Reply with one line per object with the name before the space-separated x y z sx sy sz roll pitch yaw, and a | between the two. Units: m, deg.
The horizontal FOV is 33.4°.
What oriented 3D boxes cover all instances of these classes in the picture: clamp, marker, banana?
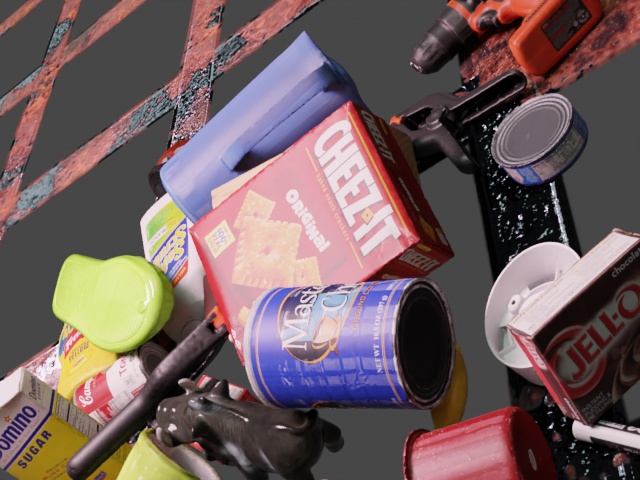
clamp | -0.157 0.149 1.046 0.210 0.036 0.164 -50 -9 28
marker | 0.224 0.139 0.723 0.121 0.020 0.020 6 60 53
banana | 0.085 0.100 0.919 0.070 0.037 0.198 -40 32 11
clamp | 0.129 -0.112 1.097 0.172 0.039 0.120 -10 43 54

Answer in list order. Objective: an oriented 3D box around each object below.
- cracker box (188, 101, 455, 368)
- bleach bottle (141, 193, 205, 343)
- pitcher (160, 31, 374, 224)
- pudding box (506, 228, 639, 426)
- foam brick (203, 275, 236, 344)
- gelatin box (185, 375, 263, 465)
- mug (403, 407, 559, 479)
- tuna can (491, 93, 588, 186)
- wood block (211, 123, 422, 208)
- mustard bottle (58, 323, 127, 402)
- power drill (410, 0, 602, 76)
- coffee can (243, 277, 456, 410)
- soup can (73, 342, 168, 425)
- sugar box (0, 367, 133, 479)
cracker box | -0.006 0.001 0.988 0.214 0.072 0.164 -37 59 22
bleach bottle | -0.154 0.035 1.262 0.103 0.068 0.251 -39 35 13
pitcher | -0.064 -0.115 1.218 0.243 0.149 0.145 -40 45 6
pudding box | 0.199 0.061 0.756 0.113 0.090 0.039 -41 25 -12
foam brick | -0.092 0.064 1.161 0.053 0.051 0.078 -37 33 18
gelatin box | -0.107 0.180 1.073 0.089 0.030 0.073 7 58 54
mug | 0.122 0.165 0.769 0.082 0.093 0.117 -24 3 26
tuna can | 0.204 -0.092 0.988 0.086 0.033 0.086 -32 35 25
wood block | -0.005 -0.042 1.111 0.206 0.090 0.090 -25 63 33
mustard bottle | -0.280 0.130 1.313 0.096 0.058 0.192 -40 32 12
power drill | 0.194 -0.232 1.130 0.184 0.057 0.188 -47 31 2
coffee can | 0.024 0.085 0.858 0.141 0.102 0.102 -5 50 32
soup can | -0.213 0.166 1.183 0.102 0.068 0.068 -34 34 20
sugar box | -0.273 0.214 1.099 0.093 0.176 0.048 -38 33 16
